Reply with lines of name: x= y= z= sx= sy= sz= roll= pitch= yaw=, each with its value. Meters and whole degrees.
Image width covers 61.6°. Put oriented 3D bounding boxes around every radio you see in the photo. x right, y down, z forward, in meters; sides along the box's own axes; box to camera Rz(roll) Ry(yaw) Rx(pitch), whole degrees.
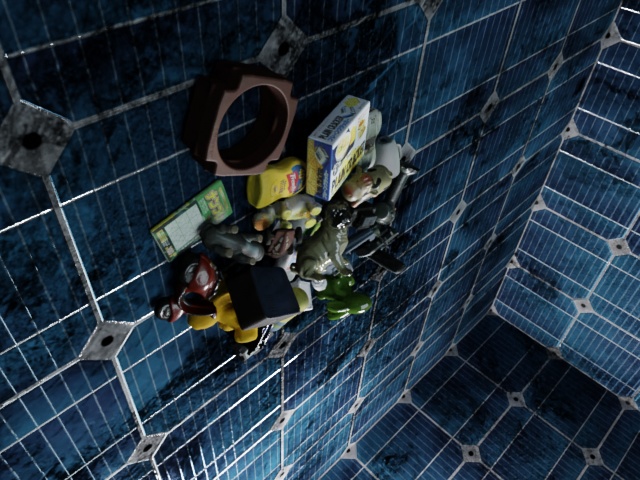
radio: x=-0.132 y=0.133 z=1.283 sx=0.073 sy=0.131 sz=0.229 roll=-24 pitch=170 yaw=14

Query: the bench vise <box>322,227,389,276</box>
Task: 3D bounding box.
bench vise: x=0.067 y=0.025 z=1.543 sx=0.241 sy=0.129 sz=0.223 roll=-31 pitch=155 yaw=-5

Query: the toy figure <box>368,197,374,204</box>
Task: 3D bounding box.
toy figure: x=0.140 y=-0.136 z=1.562 sx=0.058 sy=0.064 sz=0.154 roll=25 pitch=97 yaw=-24

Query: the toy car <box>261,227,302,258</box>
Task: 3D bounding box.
toy car: x=-0.096 y=0.010 z=1.279 sx=0.089 sy=0.053 sz=0.202 roll=0 pitch=168 yaw=-14

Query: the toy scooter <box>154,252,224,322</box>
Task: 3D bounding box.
toy scooter: x=-0.270 y=0.115 z=1.188 sx=0.135 sy=0.075 sz=0.183 roll=24 pitch=108 yaw=-28

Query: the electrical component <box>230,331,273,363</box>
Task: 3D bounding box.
electrical component: x=-0.194 y=0.290 z=1.540 sx=0.119 sy=0.048 sz=0.074 roll=-43 pitch=150 yaw=-20

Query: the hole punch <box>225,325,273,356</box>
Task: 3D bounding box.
hole punch: x=-0.176 y=0.221 z=1.435 sx=0.092 sy=0.116 sz=0.142 roll=-9 pitch=129 yaw=-62

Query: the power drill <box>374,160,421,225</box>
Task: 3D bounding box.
power drill: x=0.226 y=-0.141 z=1.651 sx=0.207 sy=0.086 sz=0.232 roll=-59 pitch=169 yaw=15

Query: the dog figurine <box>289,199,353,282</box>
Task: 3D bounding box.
dog figurine: x=-0.001 y=-0.006 z=1.352 sx=0.172 sy=0.121 sz=0.190 roll=-13 pitch=110 yaw=-10

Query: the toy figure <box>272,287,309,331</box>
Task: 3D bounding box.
toy figure: x=-0.109 y=0.195 z=1.490 sx=0.180 sy=0.082 sz=0.089 roll=-45 pitch=152 yaw=26

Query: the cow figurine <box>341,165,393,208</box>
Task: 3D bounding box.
cow figurine: x=0.120 y=-0.143 z=1.368 sx=0.127 sy=0.085 sz=0.195 roll=-37 pitch=174 yaw=41

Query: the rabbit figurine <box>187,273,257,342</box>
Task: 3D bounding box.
rabbit figurine: x=-0.233 y=0.171 z=1.299 sx=0.173 sy=0.122 sz=0.162 roll=1 pitch=119 yaw=-36

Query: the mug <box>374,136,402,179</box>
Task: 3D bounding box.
mug: x=0.191 y=-0.238 z=1.506 sx=0.109 sy=0.081 sz=0.107 roll=-31 pitch=135 yaw=-25

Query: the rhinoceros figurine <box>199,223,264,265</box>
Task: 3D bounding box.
rhinoceros figurine: x=-0.189 y=0.015 z=1.194 sx=0.190 sy=0.112 sz=0.073 roll=26 pitch=70 yaw=-59

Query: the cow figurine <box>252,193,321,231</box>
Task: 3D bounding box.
cow figurine: x=-0.091 y=-0.073 z=1.278 sx=0.167 sy=0.098 sz=0.068 roll=-8 pitch=136 yaw=-28

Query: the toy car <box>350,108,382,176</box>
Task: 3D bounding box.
toy car: x=0.117 y=-0.250 z=1.408 sx=0.073 sy=0.056 sz=0.201 roll=-33 pitch=144 yaw=-33

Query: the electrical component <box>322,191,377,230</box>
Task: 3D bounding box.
electrical component: x=0.086 y=-0.082 z=1.464 sx=0.115 sy=0.134 sz=0.058 roll=-14 pitch=133 yaw=-52

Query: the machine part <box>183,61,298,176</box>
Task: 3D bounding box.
machine part: x=-0.150 y=-0.227 z=1.020 sx=0.201 sy=0.087 sz=0.201 roll=-12 pitch=132 yaw=-50

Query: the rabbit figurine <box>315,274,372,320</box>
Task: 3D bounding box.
rabbit figurine: x=0.076 y=0.173 z=1.681 sx=0.159 sy=0.170 sz=0.121 roll=-42 pitch=148 yaw=-22

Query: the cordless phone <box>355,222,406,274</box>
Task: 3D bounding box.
cordless phone: x=0.218 y=0.028 z=1.719 sx=0.146 sy=0.184 sz=0.088 roll=-33 pitch=140 yaw=-31
